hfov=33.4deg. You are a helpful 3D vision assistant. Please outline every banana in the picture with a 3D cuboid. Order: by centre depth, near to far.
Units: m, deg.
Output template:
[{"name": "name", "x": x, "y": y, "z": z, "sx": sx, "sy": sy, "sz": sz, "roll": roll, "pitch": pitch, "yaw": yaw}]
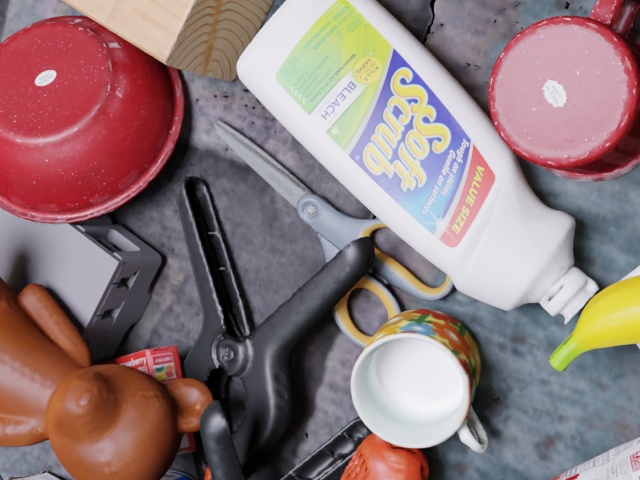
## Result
[{"name": "banana", "x": 0.218, "y": 0.056, "z": 0.543, "sx": 0.198, "sy": 0.037, "sz": 0.070, "roll": 14, "pitch": 120, "yaw": 27}]

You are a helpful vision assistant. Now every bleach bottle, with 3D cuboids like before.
[{"name": "bleach bottle", "x": 0.069, "y": -0.052, "z": 0.643, "sx": 0.251, "sy": 0.068, "sz": 0.102, "roll": 44, "pitch": 95, "yaw": 13}]

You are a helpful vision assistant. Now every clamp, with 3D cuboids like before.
[{"name": "clamp", "x": -0.032, "y": 0.176, "z": 0.696, "sx": 0.120, "sy": 0.039, "sz": 0.172, "roll": 6, "pitch": 119, "yaw": -17}, {"name": "clamp", "x": -0.042, "y": 0.071, "z": 0.705, "sx": 0.165, "sy": 0.036, "sz": 0.210, "roll": 12, "pitch": 99, "yaw": 38}]

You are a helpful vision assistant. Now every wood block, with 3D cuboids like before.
[{"name": "wood block", "x": -0.138, "y": -0.198, "z": 0.722, "sx": 0.206, "sy": 0.090, "sz": 0.091, "roll": 34, "pitch": 104, "yaw": 21}]

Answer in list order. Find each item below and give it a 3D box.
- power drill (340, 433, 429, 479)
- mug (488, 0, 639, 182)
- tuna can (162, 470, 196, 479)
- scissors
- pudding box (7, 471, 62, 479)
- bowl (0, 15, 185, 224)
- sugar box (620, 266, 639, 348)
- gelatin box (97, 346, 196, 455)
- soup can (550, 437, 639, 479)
[{"name": "power drill", "x": 0.026, "y": 0.232, "z": 0.622, "sx": 0.185, "sy": 0.057, "sz": 0.188, "roll": -65, "pitch": 25, "yaw": 22}, {"name": "mug", "x": 0.148, "y": -0.090, "z": 0.593, "sx": 0.093, "sy": 0.081, "sz": 0.117, "roll": 31, "pitch": 105, "yaw": 21}, {"name": "tuna can", "x": -0.111, "y": 0.208, "z": 0.753, "sx": 0.086, "sy": 0.033, "sz": 0.086, "roll": 1, "pitch": 92, "yaw": 26}, {"name": "scissors", "x": -0.005, "y": 0.001, "z": 0.705, "sx": 0.202, "sy": 0.016, "sz": 0.096, "roll": 26, "pitch": 103, "yaw": 23}, {"name": "pudding box", "x": -0.189, "y": 0.225, "z": 0.766, "sx": 0.114, "sy": 0.039, "sz": 0.090, "roll": 9, "pitch": 95, "yaw": 48}, {"name": "bowl", "x": -0.177, "y": -0.095, "z": 0.727, "sx": 0.162, "sy": 0.055, "sz": 0.162, "roll": -4, "pitch": 68, "yaw": 9}, {"name": "sugar box", "x": 0.250, "y": 0.013, "z": 0.569, "sx": 0.176, "sy": 0.048, "sz": 0.093, "roll": -41, "pitch": 76, "yaw": 24}, {"name": "gelatin box", "x": -0.129, "y": 0.117, "z": 0.744, "sx": 0.089, "sy": 0.030, "sz": 0.073, "roll": -18, "pitch": 80, "yaw": 44}, {"name": "soup can", "x": 0.162, "y": 0.159, "z": 0.603, "sx": 0.102, "sy": 0.068, "sz": 0.068, "roll": -32, "pitch": 78, "yaw": 22}]
